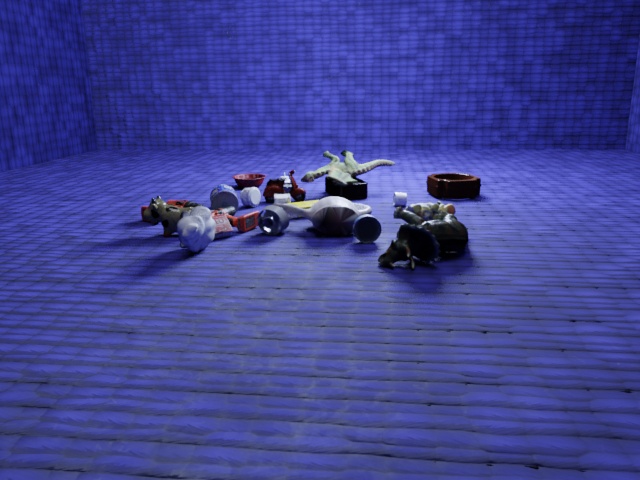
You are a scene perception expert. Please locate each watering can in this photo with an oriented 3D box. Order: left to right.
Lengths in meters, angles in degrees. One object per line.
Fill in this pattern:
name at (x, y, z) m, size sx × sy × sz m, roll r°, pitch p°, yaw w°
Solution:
watering can at (0.005, -0.087, 1.732) m, size 0.348 × 0.102 × 0.227 m, roll -1°, pitch 17°, yaw -1°

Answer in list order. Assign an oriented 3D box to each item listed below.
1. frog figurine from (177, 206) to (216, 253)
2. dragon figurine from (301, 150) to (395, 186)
frog figurine at (-0.358, -0.034, 1.506) m, size 0.122 × 0.139 × 0.158 m, roll 24°, pitch -14°, yaw -20°
dragon figurine at (0.120, -0.286, 2.218) m, size 0.410 × 0.119 × 0.248 m, roll -1°, pitch 35°, yaw 8°
